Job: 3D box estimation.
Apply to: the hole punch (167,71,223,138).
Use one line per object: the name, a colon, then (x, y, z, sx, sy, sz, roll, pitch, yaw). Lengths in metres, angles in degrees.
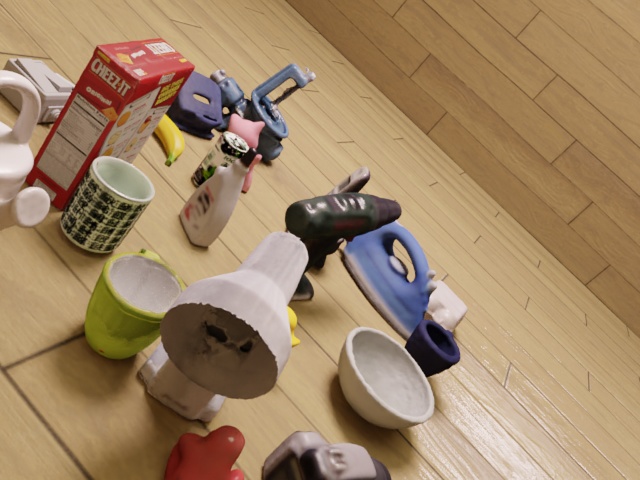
hole punch: (-0.243, -0.269, 1.135, 0.109, 0.091, 0.101, 13, 37, -47)

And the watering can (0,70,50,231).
watering can: (-0.333, -0.078, 0.563, 0.173, 0.194, 0.101, 38, 24, -8)

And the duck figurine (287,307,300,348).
duck figurine: (-0.070, 0.117, 0.762, 0.104, 0.086, 0.078, 48, 25, 14)

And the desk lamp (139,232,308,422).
desk lamp: (-0.099, 0.093, 0.603, 0.118, 0.213, 0.203, 39, 24, -7)

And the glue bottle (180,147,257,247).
glue bottle: (-0.146, -0.073, 0.856, 0.037, 0.173, 0.078, 10, 39, -50)

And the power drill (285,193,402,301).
power drill: (0.008, 0.003, 0.917, 0.230, 0.208, 0.075, 4, 44, -54)

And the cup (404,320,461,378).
cup: (0.184, 0.197, 0.995, 0.091, 0.095, 0.118, 49, 25, 15)

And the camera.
camera: (0.028, 0.280, 0.621, 0.137, 0.100, 0.143, 19, 33, -40)

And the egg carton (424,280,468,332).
egg carton: (0.249, 0.145, 1.209, 0.107, 0.069, 0.151, 47, 25, 11)

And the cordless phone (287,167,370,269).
cordless phone: (0.024, -0.053, 1.061, 0.094, 0.185, 0.147, 33, 26, -19)

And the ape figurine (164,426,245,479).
ape figurine: (-0.103, 0.212, 0.548, 0.077, 0.092, 0.076, 48, 25, 13)

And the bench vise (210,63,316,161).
bench vise: (-0.125, -0.296, 1.199, 0.208, 0.219, 0.121, 28, 27, -28)

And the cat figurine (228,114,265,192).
cat figurine: (-0.146, -0.177, 1.095, 0.067, 0.117, 0.127, 17, 34, -42)

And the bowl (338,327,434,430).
bowl: (0.083, 0.214, 0.842, 0.168, 0.074, 0.167, 33, 26, -18)

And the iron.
iron: (0.157, 0.058, 1.128, 0.119, 0.141, 0.257, 10, 40, -50)
